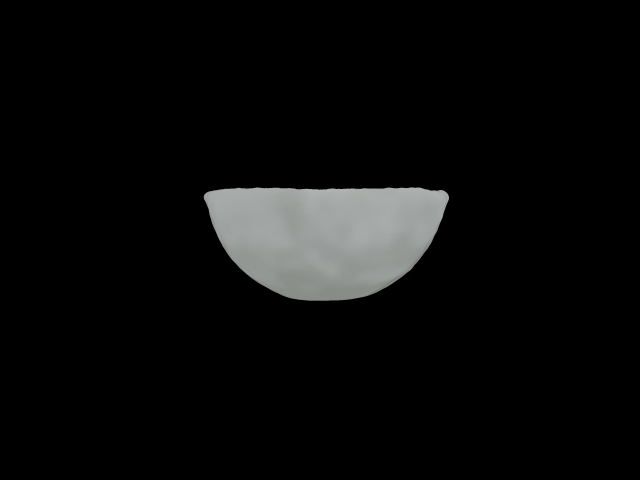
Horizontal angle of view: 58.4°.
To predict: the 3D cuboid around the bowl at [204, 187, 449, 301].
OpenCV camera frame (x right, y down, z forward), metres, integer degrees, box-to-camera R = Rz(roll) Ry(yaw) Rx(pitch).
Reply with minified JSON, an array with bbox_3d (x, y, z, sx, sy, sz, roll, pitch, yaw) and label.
[{"bbox_3d":[0.004,0.001,0.400,0.167,0.075,0.167,0,4,0],"label":"bowl"}]
